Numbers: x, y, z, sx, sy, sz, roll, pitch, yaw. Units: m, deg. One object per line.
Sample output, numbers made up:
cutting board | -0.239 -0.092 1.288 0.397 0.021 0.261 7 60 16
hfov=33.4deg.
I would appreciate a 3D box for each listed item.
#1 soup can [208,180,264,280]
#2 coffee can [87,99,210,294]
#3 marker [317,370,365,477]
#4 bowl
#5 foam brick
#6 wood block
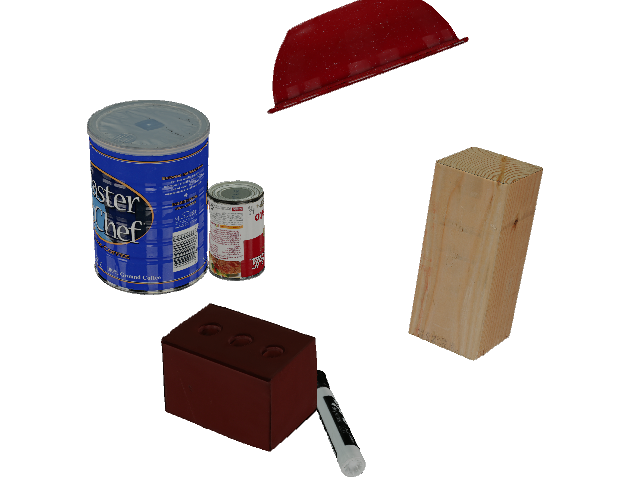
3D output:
soup can | -0.100 -0.013 1.266 0.068 0.102 0.068 1 25 -1
coffee can | -0.148 -0.039 0.931 0.103 0.140 0.103 3 30 -2
marker | 0.009 0.139 0.832 0.020 0.020 0.121 0 27 -16
bowl | 0.027 -0.148 0.808 0.162 0.055 0.162 -20 7 2
foam brick | -0.047 0.079 0.626 0.078 0.051 0.052 16 29 26
wood block | 0.170 0.013 1.178 0.090 0.206 0.090 21 26 31
